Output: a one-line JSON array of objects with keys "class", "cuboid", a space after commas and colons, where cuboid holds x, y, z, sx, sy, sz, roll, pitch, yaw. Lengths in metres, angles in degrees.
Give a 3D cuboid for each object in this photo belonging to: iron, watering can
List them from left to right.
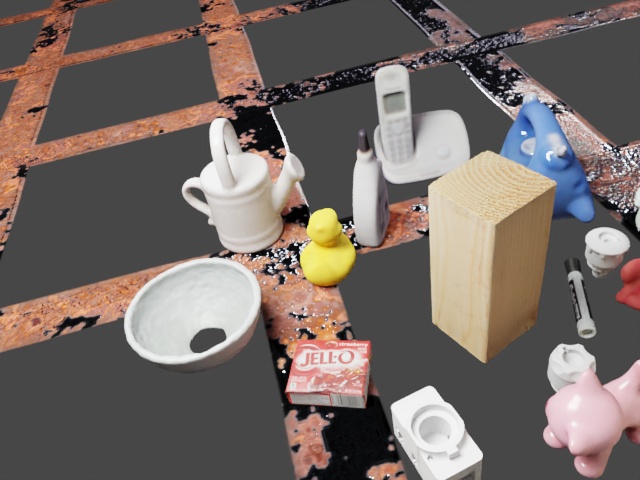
[{"class": "watering can", "cuboid": [-0.111, -0.086, 0.820, 0.173, 0.194, 0.100, -19, 41, -9]}, {"class": "iron", "cuboid": [0.312, -0.135, 0.822, 0.118, 0.142, 0.258, -5, 41, 7]}]

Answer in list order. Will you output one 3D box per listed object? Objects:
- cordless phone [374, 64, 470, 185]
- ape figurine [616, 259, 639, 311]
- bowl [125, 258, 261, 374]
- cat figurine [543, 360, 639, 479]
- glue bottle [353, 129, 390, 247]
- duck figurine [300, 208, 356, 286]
[{"class": "cordless phone", "cuboid": [0.153, -0.184, 0.880, 0.147, 0.185, 0.094, -14, 41, -3]}, {"class": "ape figurine", "cuboid": [0.385, 0.041, 0.644, 0.076, 0.092, 0.077, -9, 41, 3]}, {"class": "bowl", "cuboid": [-0.146, 0.103, 0.704, 0.167, 0.075, 0.167, -6, 41, 6]}, {"class": "cat figurine", "cuboid": [0.254, 0.156, 0.523, 0.128, 0.118, 0.067, -28, 43, -18]}, {"class": "glue bottle", "cuboid": [0.067, -0.076, 0.785, 0.037, 0.173, 0.078, 7, 44, 20]}, {"class": "duck figurine", "cuboid": [0.007, 0.003, 0.776, 0.077, 0.086, 0.104, -1, 42, 12]}]
